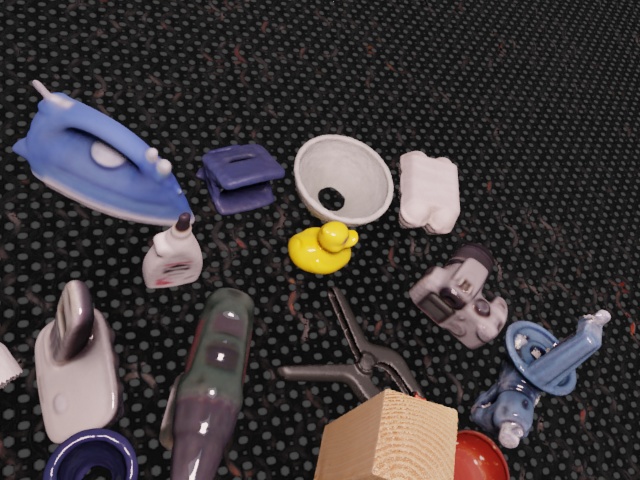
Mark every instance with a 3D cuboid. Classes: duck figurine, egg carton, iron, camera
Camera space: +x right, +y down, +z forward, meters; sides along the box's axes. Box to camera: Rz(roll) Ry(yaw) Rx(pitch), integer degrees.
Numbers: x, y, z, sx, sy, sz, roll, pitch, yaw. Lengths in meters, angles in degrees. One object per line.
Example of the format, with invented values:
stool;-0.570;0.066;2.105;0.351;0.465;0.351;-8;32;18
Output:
duck figurine;0.008;0.003;0.862;0.105;0.086;0.077;0;62;-20
egg carton;0.184;-0.081;0.985;0.107;0.069;0.150;12;59;-14
iron;-0.281;-0.116;0.787;0.258;0.141;0.119;27;57;-5
camera;0.238;0.073;0.901;0.143;0.100;0.137;41;57;5

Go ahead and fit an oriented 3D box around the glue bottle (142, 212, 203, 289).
glue bottle;-0.184;0.011;0.734;0.078;0.173;0.037;-12;67;-26

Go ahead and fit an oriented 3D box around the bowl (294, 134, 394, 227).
bowl;0.030;-0.083;0.925;0.168;0.074;0.167;9;60;-16

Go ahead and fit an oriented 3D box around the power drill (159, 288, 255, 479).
power drill;-0.128;0.179;0.641;0.076;0.208;0.229;15;58;-12

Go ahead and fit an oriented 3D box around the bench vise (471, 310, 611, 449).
bench vise;0.316;0.191;0.793;0.121;0.219;0.207;20;57;-9

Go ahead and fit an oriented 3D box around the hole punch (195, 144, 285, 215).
hole punch;-0.122;-0.104;0.870;0.109;0.091;0.101;-17;69;-27

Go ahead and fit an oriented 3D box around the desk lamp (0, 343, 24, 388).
desk lamp;-0.397;0.113;0.573;0.118;0.213;0.203;-36;79;-32

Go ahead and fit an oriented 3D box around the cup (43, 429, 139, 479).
cup;-0.255;0.266;0.613;0.118;0.095;0.091;-34;78;-32

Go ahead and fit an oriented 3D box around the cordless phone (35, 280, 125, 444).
cordless phone;-0.266;0.134;0.628;0.094;0.185;0.147;-12;67;-25
